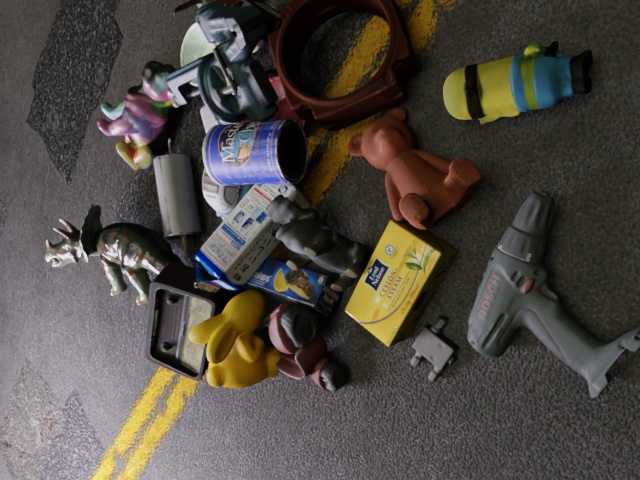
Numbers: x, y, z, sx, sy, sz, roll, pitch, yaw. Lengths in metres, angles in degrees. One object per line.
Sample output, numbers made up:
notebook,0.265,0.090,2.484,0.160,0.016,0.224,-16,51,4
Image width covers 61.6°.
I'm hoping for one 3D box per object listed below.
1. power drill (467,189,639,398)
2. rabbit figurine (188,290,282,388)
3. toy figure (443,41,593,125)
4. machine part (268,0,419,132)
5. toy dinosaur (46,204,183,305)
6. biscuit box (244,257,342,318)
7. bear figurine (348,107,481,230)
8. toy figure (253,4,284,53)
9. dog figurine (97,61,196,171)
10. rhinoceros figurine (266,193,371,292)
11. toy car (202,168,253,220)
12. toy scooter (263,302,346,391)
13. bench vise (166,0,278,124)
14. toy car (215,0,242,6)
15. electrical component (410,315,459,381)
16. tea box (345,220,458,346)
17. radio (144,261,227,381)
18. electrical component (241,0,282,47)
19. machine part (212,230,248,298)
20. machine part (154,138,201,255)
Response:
power drill,0.302,0.079,0.679,0.207,0.086,0.231,35,113,26
rabbit figurine,-0.151,0.169,0.964,0.122,0.162,0.173,34,117,41
toy figure,0.250,-0.203,0.697,0.180,0.089,0.082,2,88,39
machine part,0.034,-0.286,0.822,0.202,0.087,0.201,-21,79,19
toy dinosaur,-0.394,0.025,1.126,0.405,0.131,0.191,4,127,29
biscuit box,-0.063,0.074,0.946,0.203,0.062,0.059,14,73,35
bear figurine,0.126,-0.114,0.775,0.120,0.132,0.196,-33,75,2
toy figure,-0.099,-0.381,0.967,0.155,0.058,0.064,-15,106,34
dog figurine,-0.339,-0.263,1.119,0.219,0.191,0.108,-23,37,11
rhinoceros figurine,-0.002,-0.003,0.854,0.190,0.112,0.073,33,143,-4
toy car,-0.171,-0.109,1.003,0.109,0.103,0.161,21,102,35
toy scooter,-0.042,0.183,0.922,0.135,0.075,0.183,-6,120,50
bench vise,-0.181,-0.283,0.891,0.241,0.129,0.223,-8,132,39
toy car,-0.112,-0.468,0.973,0.202,0.053,0.089,-27,72,30
electrical component,0.176,0.162,0.809,0.063,0.021,0.094,37,112,29
tea box,0.121,0.063,0.817,0.098,0.068,0.169,35,113,30
radio,-0.262,0.157,1.038,0.131,0.073,0.229,20,124,3
electrical component,-0.107,-0.371,0.898,0.119,0.075,0.047,31,116,5
machine part,-0.177,0.044,1.055,0.084,0.039,0.138,-10,85,31
machine part,-0.295,-0.089,1.111,0.079,0.079,0.243,-14,84,36
